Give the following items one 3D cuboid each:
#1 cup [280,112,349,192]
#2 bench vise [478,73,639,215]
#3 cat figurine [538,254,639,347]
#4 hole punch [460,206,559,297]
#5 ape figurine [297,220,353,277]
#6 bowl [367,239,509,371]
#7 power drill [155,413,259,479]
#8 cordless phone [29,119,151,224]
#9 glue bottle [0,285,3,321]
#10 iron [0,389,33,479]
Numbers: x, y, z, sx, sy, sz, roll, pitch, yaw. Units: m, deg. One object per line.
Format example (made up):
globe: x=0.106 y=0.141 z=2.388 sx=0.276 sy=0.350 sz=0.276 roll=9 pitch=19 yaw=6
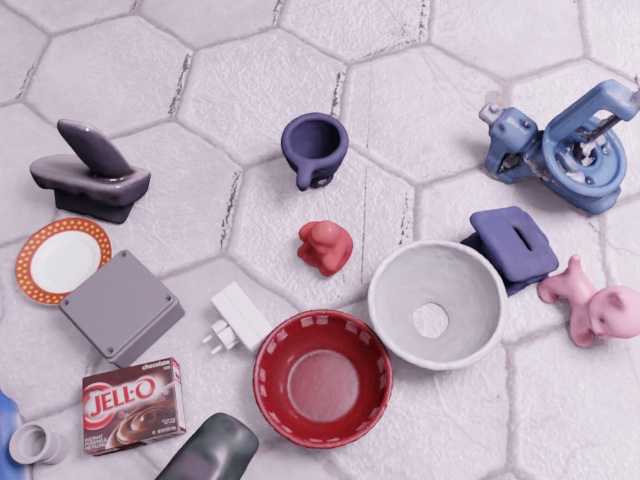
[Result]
cup: x=-0.009 y=-0.103 z=0.792 sx=0.091 sy=0.095 sz=0.118 roll=11 pitch=64 yaw=7
bench vise: x=0.305 y=-0.128 z=0.728 sx=0.207 sy=0.220 sz=0.121 roll=13 pitch=64 yaw=8
cat figurine: x=0.335 y=0.072 z=0.683 sx=0.067 sy=0.118 sz=0.127 roll=-27 pitch=66 yaw=-12
hole punch: x=0.244 y=0.007 z=0.733 sx=0.101 sy=0.091 sz=0.108 roll=-23 pitch=65 yaw=-10
ape figurine: x=0.007 y=0.003 z=0.740 sx=0.076 sy=0.092 sz=0.077 roll=-11 pitch=63 yaw=-4
bowl: x=0.139 y=0.087 z=0.704 sx=0.167 sy=0.075 sz=0.167 roll=0 pitch=63 yaw=1
power drill: x=-0.134 y=0.280 z=0.538 sx=0.075 sy=0.208 sz=0.230 roll=27 pitch=67 yaw=15
cordless phone: x=-0.317 y=-0.110 z=0.752 sx=0.147 sy=0.185 sz=0.094 roll=9 pitch=64 yaw=6
glue bottle: x=-0.440 y=0.042 z=0.685 sx=0.037 sy=0.173 sz=0.078 roll=-22 pitch=64 yaw=-9
iron: x=-0.381 y=0.261 z=0.590 sx=0.119 sy=0.141 sz=0.258 roll=-22 pitch=65 yaw=-10
